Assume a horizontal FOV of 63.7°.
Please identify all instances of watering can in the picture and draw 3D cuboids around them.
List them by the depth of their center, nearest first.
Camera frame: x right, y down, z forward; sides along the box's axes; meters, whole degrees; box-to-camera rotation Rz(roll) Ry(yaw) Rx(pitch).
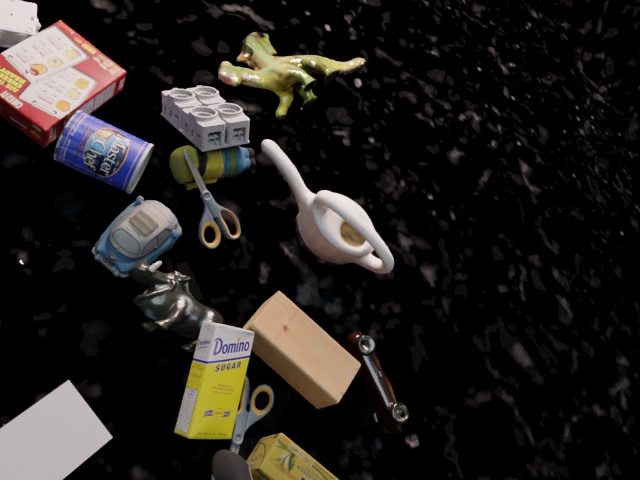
[{"bbox_3d":[0.003,-0.052,1.036,0.347,0.222,0.105,43,71,-3],"label":"watering can"}]

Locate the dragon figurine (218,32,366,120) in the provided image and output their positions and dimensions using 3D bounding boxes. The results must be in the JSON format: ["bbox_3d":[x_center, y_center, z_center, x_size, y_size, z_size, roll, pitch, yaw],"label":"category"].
[{"bbox_3d":[-0.084,-0.443,1.275,0.244,0.119,0.417,44,51,8],"label":"dragon figurine"}]
